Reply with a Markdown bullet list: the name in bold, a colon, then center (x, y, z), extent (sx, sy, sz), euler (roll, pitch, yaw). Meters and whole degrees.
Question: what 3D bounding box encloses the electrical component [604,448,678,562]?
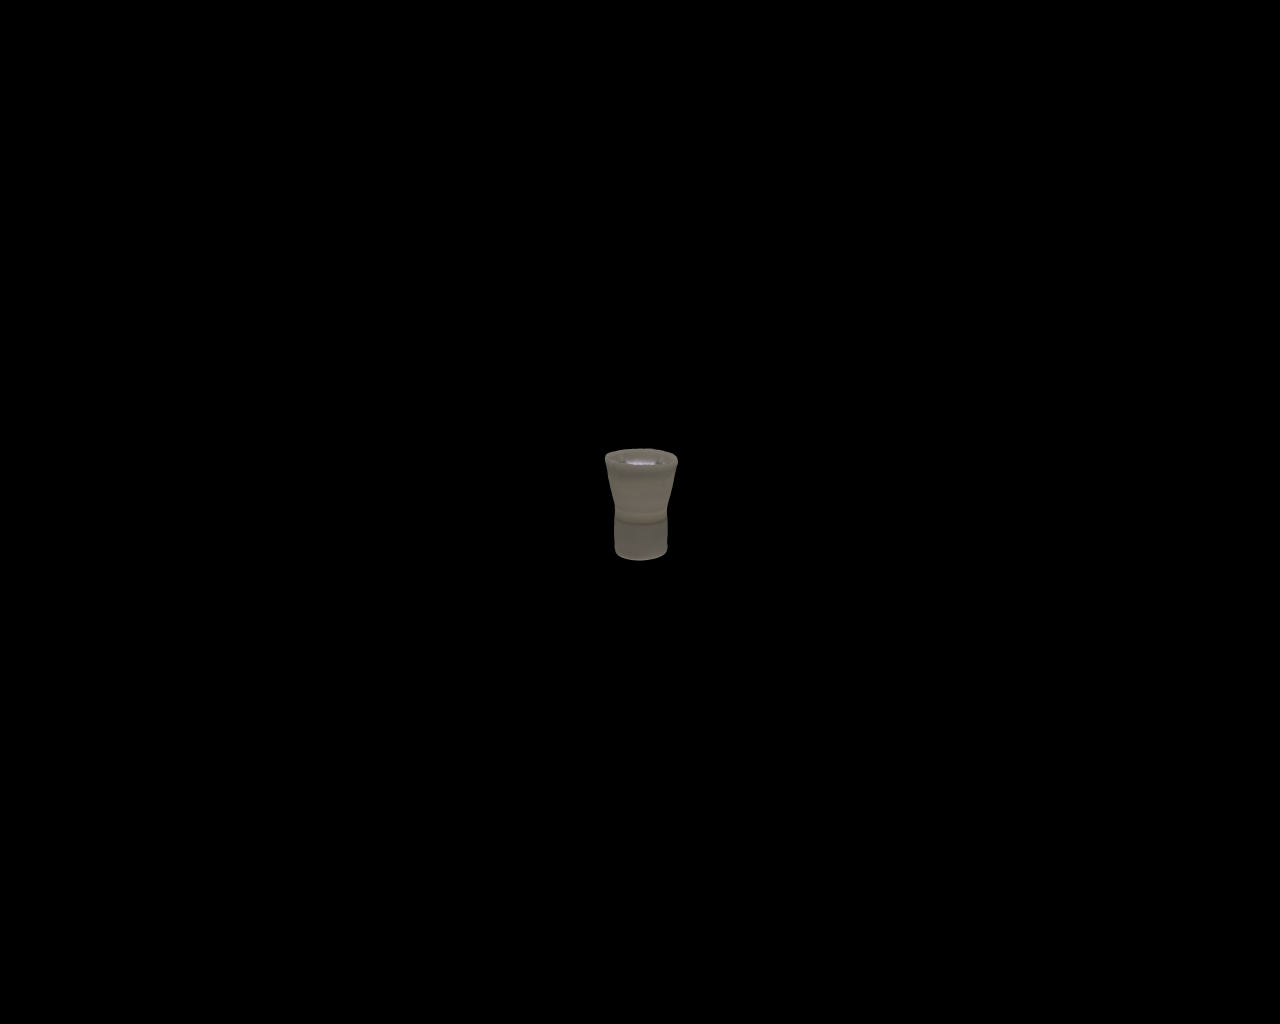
- **electrical component**: center (0.001, -0.003, 0.650), extent (0.044, 0.065, 0.044), euler (0, 17, 0)
